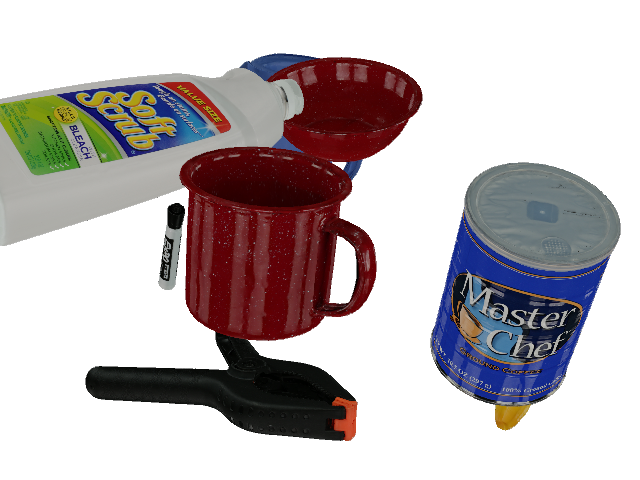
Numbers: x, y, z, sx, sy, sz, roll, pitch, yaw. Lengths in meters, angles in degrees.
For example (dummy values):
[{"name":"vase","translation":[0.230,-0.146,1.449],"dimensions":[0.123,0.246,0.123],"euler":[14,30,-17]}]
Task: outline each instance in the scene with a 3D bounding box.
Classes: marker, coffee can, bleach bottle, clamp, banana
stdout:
[{"name":"marker","translation":[-0.163,0.007,1.170],"dimensions":[0.020,0.121,0.020],"euler":[8,42,-7]},{"name":"coffee can","translation":[0.138,0.032,0.743],"dimensions":[0.102,0.140,0.103],"euler":[4,42,-4]},{"name":"bleach bottle","translation":[-0.127,-0.079,0.766],"dimensions":[0.250,0.103,0.068],"euler":[-21,-26,-29]},{"name":"clamp","translation":[-0.056,0.110,0.846],"dimensions":[0.210,0.036,0.164],"euler":[11,19,28]},{"name":"banana","translation":[0.193,0.123,1.124],"dimensions":[0.069,0.037,0.198],"euler":[-24,33,5]}]

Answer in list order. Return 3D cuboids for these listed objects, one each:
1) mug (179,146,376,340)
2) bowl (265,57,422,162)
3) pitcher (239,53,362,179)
[{"name":"mug","translation":[-0.022,0.005,0.582],"dimensions":[0.117,0.081,0.093],"euler":[18,27,25]},{"name":"bowl","translation":[0.020,-0.125,1.072],"dimensions":[0.162,0.055,0.162],"euler":[0,36,0]},{"name":"pitcher","translation":[-0.032,-0.116,1.406],"dimensions":[0.144,0.243,0.149],"euler":[-2,24,-23]}]
